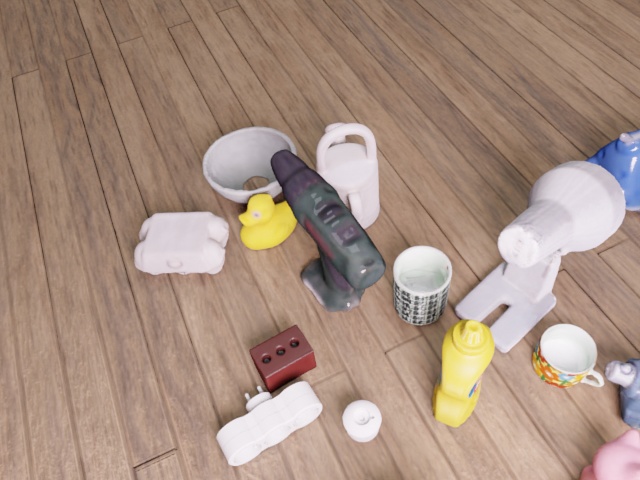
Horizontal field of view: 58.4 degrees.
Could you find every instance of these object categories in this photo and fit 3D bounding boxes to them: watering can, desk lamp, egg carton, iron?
[{"bbox_3d":[0.040,-0.114,0.919,0.101,0.194,0.172,-29,55,-15],"label":"watering can"},{"bbox_3d":[0.296,0.019,0.778,0.203,0.214,0.117,-38,58,-21],"label":"desk lamp"},{"bbox_3d":[-0.224,0.008,0.933,0.150,0.069,0.107,-2,53,5],"label":"egg carton"},{"bbox_3d":[0.564,-0.147,0.921,0.258,0.142,0.118,-17,53,-7],"label":"iron"}]

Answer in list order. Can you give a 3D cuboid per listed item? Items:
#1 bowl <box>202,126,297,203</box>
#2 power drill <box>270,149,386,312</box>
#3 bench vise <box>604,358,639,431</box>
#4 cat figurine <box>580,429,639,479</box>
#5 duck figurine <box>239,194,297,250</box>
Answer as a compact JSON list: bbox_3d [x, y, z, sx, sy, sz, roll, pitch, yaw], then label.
[{"bbox_3d":[-0.118,-0.120,1.016,0.167,0.075,0.167,-3,52,4],"label":"bowl"},{"bbox_3d":[0.008,0.003,0.824,0.076,0.209,0.229,-31,56,-17],"label":"power drill"},{"bbox_3d":[0.448,0.166,0.644,0.207,0.220,0.121,-7,52,1],"label":"bench vise"},{"bbox_3d":[0.320,0.276,0.639,0.128,0.118,0.067,-32,56,-17],"label":"cat figurine"},{"bbox_3d":[-0.089,-0.042,0.946,0.105,0.086,0.077,-31,55,-16],"label":"duck figurine"}]
